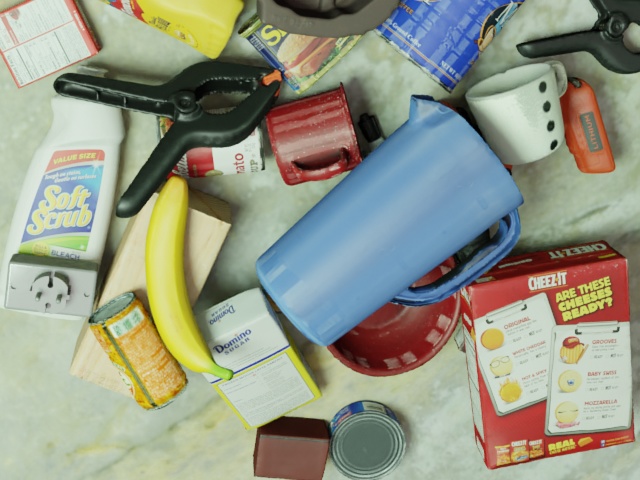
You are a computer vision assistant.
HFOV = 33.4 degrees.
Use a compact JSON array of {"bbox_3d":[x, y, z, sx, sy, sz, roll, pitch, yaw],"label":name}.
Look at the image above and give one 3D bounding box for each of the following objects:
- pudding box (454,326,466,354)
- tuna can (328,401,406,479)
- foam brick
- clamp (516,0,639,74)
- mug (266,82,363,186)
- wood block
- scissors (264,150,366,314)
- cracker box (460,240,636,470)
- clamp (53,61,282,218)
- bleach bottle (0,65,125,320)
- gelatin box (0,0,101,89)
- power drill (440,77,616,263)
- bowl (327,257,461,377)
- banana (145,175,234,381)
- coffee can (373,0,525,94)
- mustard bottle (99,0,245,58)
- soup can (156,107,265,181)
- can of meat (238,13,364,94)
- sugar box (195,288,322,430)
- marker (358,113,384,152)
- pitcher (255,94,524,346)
[{"bbox_3d":[0.213,0.089,1.161,0.090,0.039,0.113,27,103,-13],"label":"pudding box"},{"bbox_3d":[0.051,0.223,1.188,0.086,0.034,0.086,-1,107,-5],"label":"tuna can"},{"bbox_3d":[-0.032,0.228,1.173,0.078,0.053,0.051,6,106,-6],"label":"foam brick"},{"bbox_3d":[0.283,-0.209,1.080,0.171,0.039,0.120,29,103,-13],"label":"clamp"},{"bbox_3d":[-0.004,-0.094,1.051,0.081,0.117,0.093,-15,130,4],"label":"mug"},{"bbox_3d":[-0.172,0.047,1.086,0.090,0.091,0.206,23,102,-12],"label":"wood block"},{"bbox_3d":[-0.007,0.001,1.125,0.096,0.016,0.202,2,107,-11],"label":"scissors"},{"bbox_3d":[0.237,0.120,1.115,0.164,0.072,0.214,-10,109,-4],"label":"cracker box"},{"bbox_3d":[-0.137,-0.125,1.009,0.209,0.036,0.165,-28,69,-22],"label":"clamp"},{"bbox_3d":[-0.257,-0.051,1.066,0.102,0.068,0.251,11,103,-9],"label":"bleach bottle"},{"bbox_3d":[-0.269,-0.199,1.037,0.089,0.030,0.073,-24,109,2],"label":"gelatin box"},{"bbox_3d":[0.203,-0.076,1.102,0.187,0.057,0.184,-20,107,1],"label":"power drill"},{"bbox_3d":[0.066,0.059,1.122,0.162,0.055,0.162,-4,106,-16],"label":"bowl"},{"bbox_3d":[-0.132,0.041,1.005,0.070,0.037,0.198,-16,88,16],"label":"banana"},{"bbox_3d":[0.131,-0.227,1.027,0.102,0.103,0.140,36,100,-14],"label":"coffee can"},{"bbox_3d":[-0.169,-0.238,0.999,0.191,0.096,0.058,25,81,-11],"label":"mustard bottle"},{"bbox_3d":[-0.108,-0.097,1.061,0.102,0.068,0.068,-6,107,-4],"label":"soup can"},{"bbox_3d":[-0.015,-0.206,1.045,0.102,0.057,0.084,-42,108,7],"label":"can of meat"},{"bbox_3d":[-0.069,0.125,1.100,0.093,0.048,0.176,-25,138,1],"label":"sugar box"},{"bbox_3d":[0.070,-0.077,1.110,0.020,0.020,0.121,-26,107,2],"label":"marker"},{"bbox_3d":[0.068,-0.005,1.011,0.243,0.145,0.149,-40,72,3],"label":"pitcher"}]
